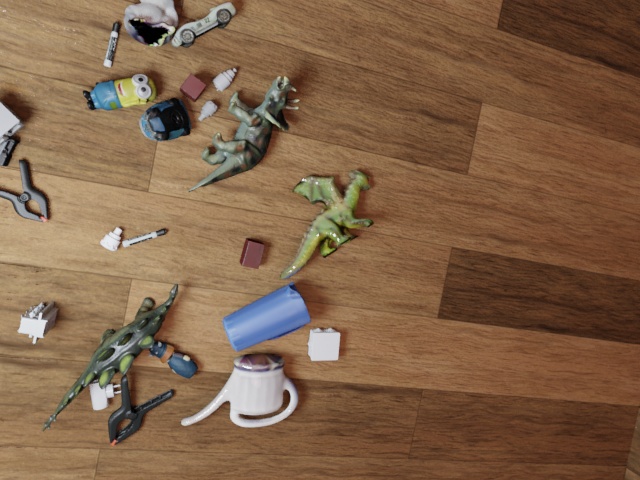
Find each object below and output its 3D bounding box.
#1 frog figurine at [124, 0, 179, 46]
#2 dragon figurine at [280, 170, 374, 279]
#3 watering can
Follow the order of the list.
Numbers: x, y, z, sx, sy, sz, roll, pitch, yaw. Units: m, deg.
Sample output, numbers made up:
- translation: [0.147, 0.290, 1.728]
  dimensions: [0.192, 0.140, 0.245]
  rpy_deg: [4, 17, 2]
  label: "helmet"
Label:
- translation: [-0.451, -0.605, 1.381]
  dimensions: [0.137, 0.120, 0.163]
  rpy_deg: [-5, 62, -9]
  label: "frog figurine"
- translation: [0.005, -0.079, 1.575]
  dimensions: [0.413, 0.121, 0.243]
  rpy_deg: [-30, 86, -14]
  label: "dragon figurine"
- translation: [-0.228, 0.450, 1.531]
  dimensions: [0.348, 0.104, 0.224]
  rpy_deg: [2, 94, -18]
  label: "watering can"
